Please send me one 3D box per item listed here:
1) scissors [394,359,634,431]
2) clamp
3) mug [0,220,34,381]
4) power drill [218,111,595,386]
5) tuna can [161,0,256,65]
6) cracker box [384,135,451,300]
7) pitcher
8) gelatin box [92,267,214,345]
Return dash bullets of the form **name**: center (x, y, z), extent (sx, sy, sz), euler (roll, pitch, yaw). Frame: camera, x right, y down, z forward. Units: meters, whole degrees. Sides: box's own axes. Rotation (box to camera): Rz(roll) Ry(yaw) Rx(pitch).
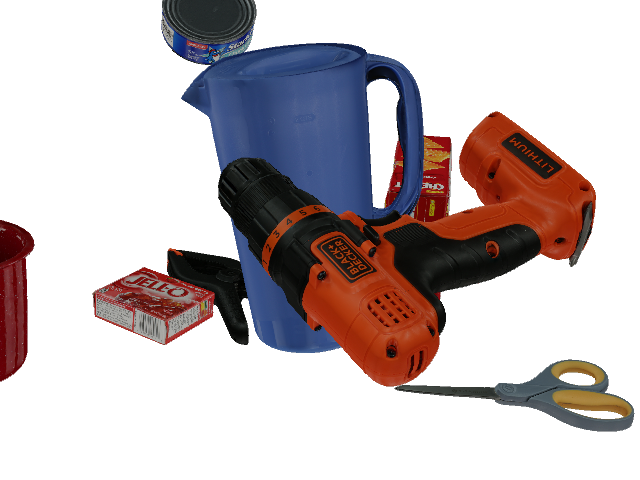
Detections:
- **scissors**: center (0.170, 0.124, 0.927), extent (0.202, 0.016, 0.096), euler (11, 29, 7)
- **clamp**: center (-0.104, 0.056, 1.196), extent (0.210, 0.036, 0.164), euler (19, 23, 29)
- **mug**: center (-0.229, 0.042, 0.642), extent (0.093, 0.081, 0.117), euler (20, 27, 35)
- **power drill**: center (0.053, -0.013, 0.637), extent (0.187, 0.057, 0.185), euler (-25, 52, -24)
- **tuna can**: center (-0.103, -0.202, 0.978), extent (0.086, 0.086, 0.034), euler (0, -32, -11)
- **cracker box**: center (0.109, -0.014, 1.216), extent (0.072, 0.164, 0.213), euler (5, 22, 7)
- **pitcher**: center (-0.006, -0.037, 0.877), extent (0.149, 0.243, 0.144), euler (12, 28, 42)
- **gelatin box**: center (-0.156, 0.059, 0.999), extent (0.089, 0.030, 0.073), euler (18, 27, 27)
